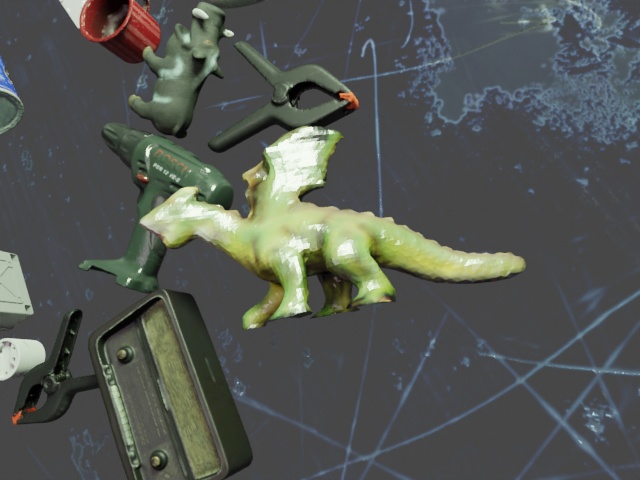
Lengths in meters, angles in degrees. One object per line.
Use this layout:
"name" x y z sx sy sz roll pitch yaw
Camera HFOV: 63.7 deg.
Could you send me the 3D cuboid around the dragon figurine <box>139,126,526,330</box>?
"dragon figurine" 0.002 -0.030 0.596 0.410 0.120 0.246 -11 73 -2
